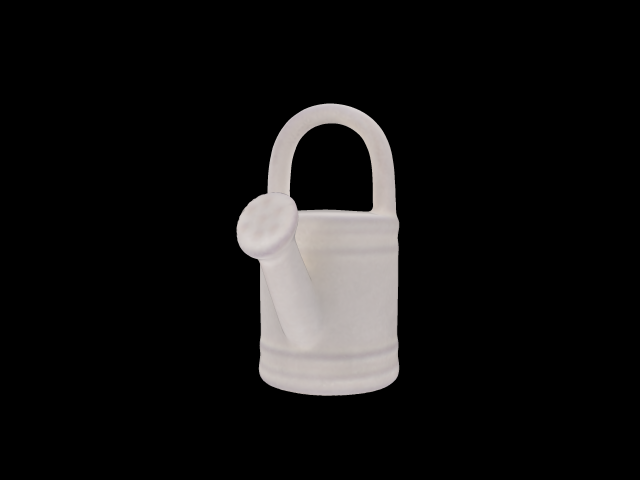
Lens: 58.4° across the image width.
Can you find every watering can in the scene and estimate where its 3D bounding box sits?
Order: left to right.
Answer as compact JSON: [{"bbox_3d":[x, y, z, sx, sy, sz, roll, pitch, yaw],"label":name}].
[{"bbox_3d":[0.006,0.001,0.399,0.101,0.194,0.173,0,3,3],"label":"watering can"}]
